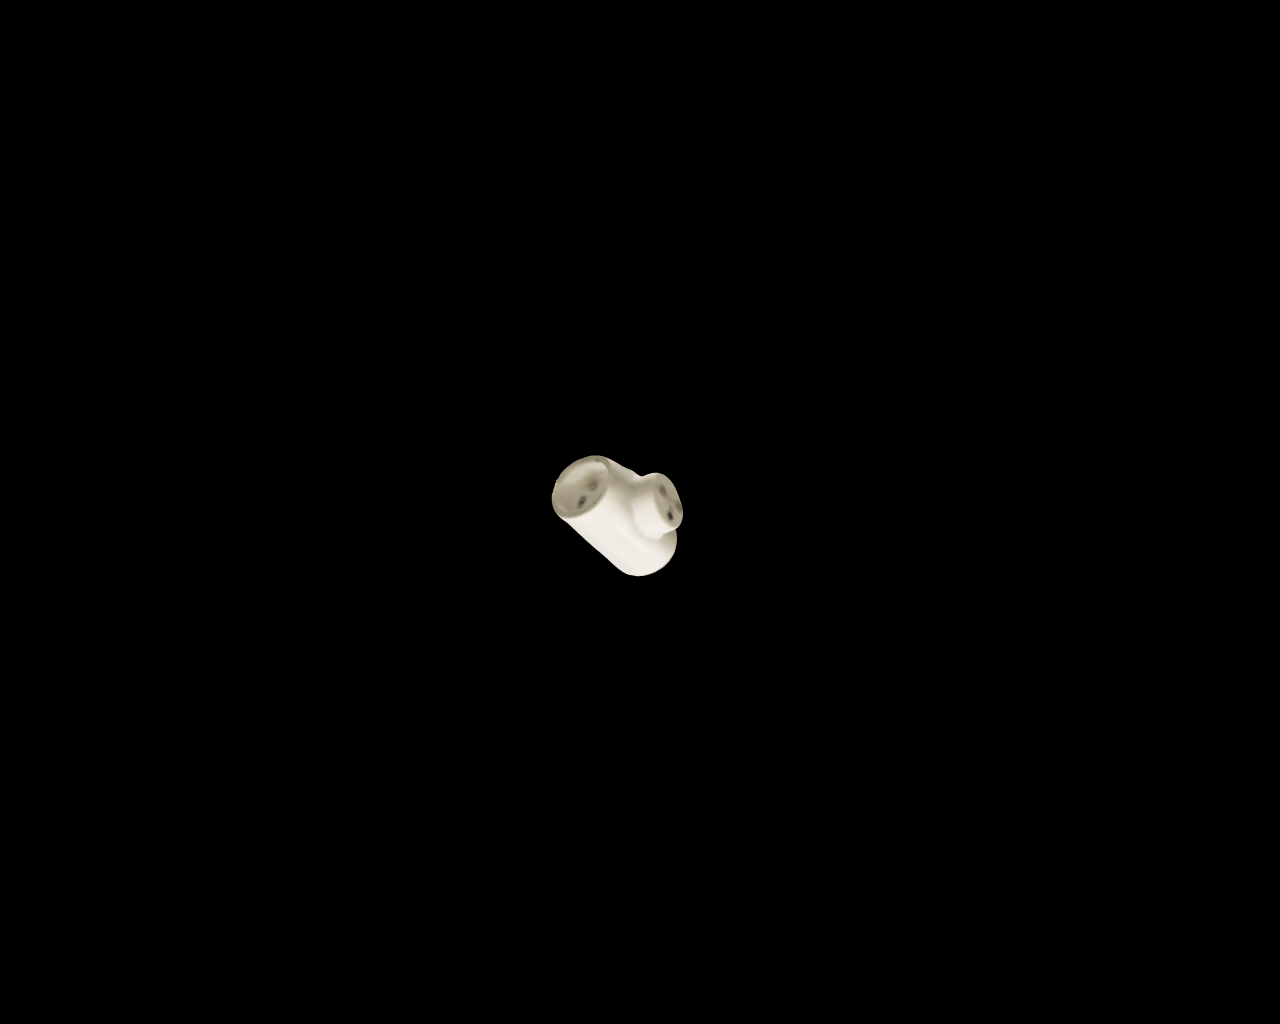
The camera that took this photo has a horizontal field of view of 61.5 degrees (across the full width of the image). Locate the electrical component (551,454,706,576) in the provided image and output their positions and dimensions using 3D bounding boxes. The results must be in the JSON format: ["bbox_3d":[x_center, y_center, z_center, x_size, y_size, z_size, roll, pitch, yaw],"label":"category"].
[{"bbox_3d":[0.001,-0.003,0.650,0.079,0.043,0.077,-20,-40,25],"label":"electrical component"}]
